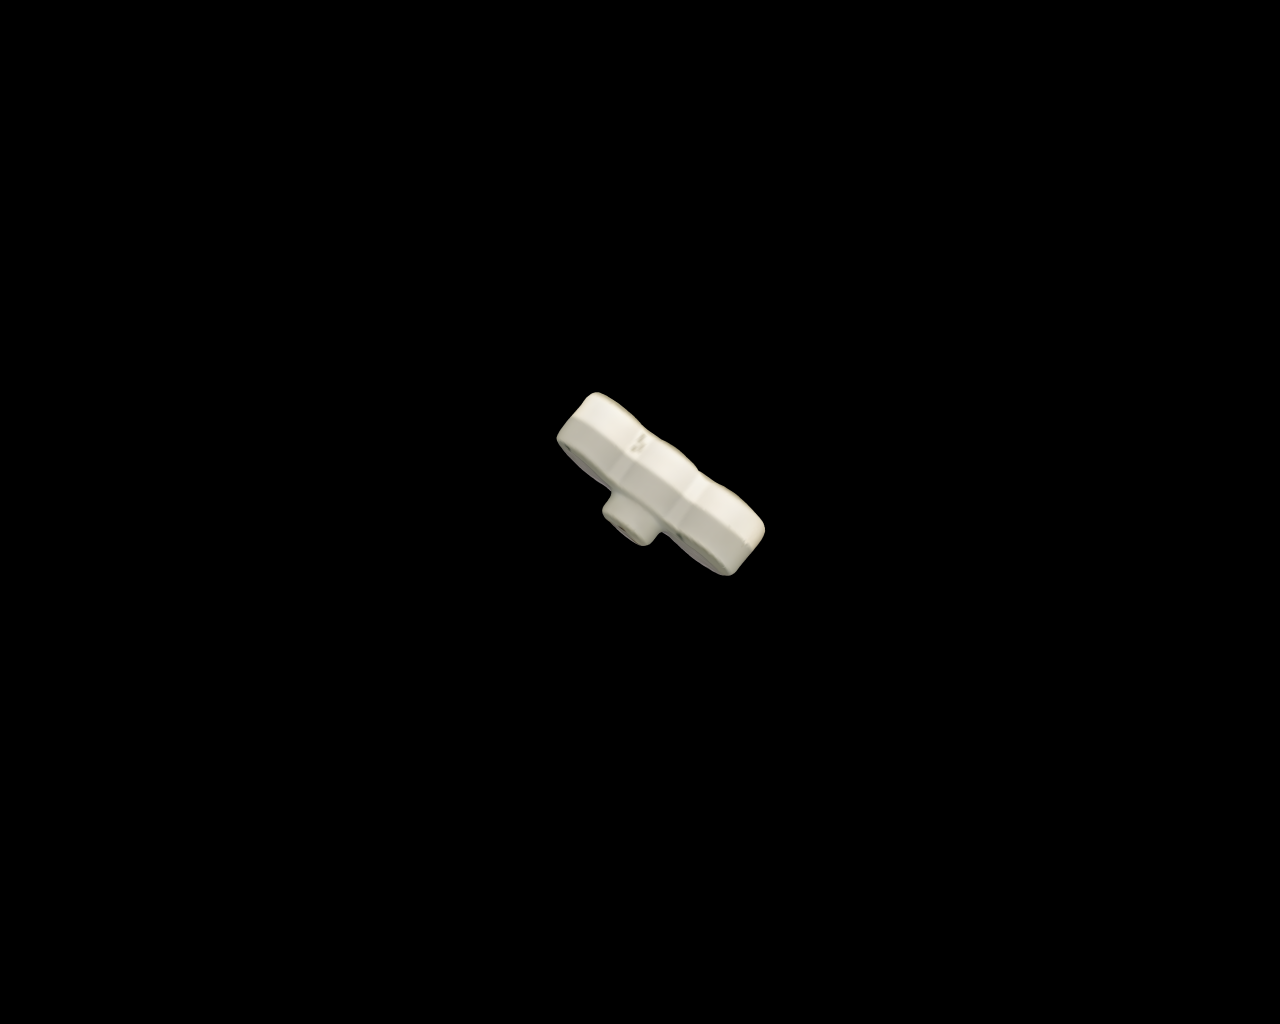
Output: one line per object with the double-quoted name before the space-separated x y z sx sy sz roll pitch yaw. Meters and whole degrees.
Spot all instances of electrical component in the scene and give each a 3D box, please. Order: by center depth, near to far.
"electrical component" 0.001 -0.003 0.650 0.138 0.074 0.052 38 -9 7
